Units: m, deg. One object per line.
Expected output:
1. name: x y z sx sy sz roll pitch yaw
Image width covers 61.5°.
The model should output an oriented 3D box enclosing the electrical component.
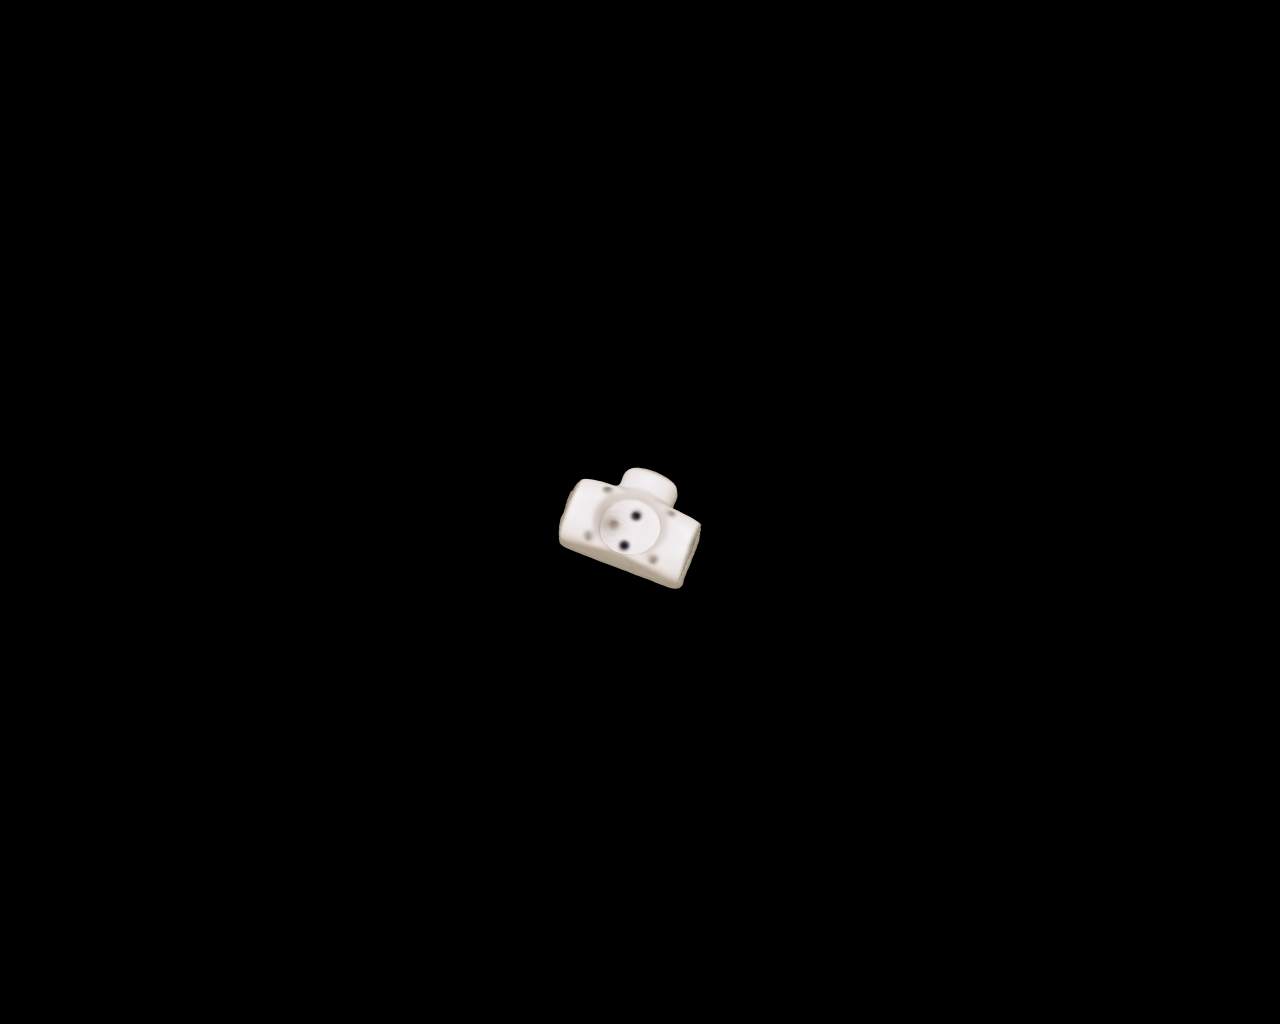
1. electrical component: 0.001 -0.003 0.650 0.077 0.079 0.044 21 -18 7
